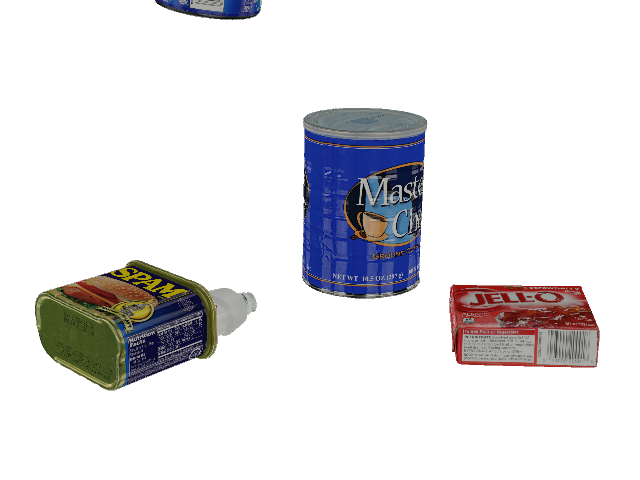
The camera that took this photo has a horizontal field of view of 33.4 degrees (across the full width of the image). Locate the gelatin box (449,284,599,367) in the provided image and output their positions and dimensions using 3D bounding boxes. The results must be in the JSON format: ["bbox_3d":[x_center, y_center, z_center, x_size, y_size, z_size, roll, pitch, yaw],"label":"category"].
[{"bbox_3d":[0.129,0.053,0.687,0.089,0.030,0.073,1,18,5],"label":"gelatin box"}]

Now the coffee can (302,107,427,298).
[{"bbox_3d":[0.036,-0.034,0.902,0.103,0.140,0.103,1,17,0],"label":"coffee can"}]

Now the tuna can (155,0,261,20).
[{"bbox_3d":[-0.087,-0.198,0.831,0.086,0.034,0.086,8,24,-4],"label":"tuna can"}]

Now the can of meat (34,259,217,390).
[{"bbox_3d":[-0.137,0.058,0.747,0.102,0.057,0.083,18,25,39],"label":"can of meat"}]

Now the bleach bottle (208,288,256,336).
[{"bbox_3d":[-0.196,0.103,1.391,0.250,0.068,0.103,-13,28,-39],"label":"bleach bottle"}]
